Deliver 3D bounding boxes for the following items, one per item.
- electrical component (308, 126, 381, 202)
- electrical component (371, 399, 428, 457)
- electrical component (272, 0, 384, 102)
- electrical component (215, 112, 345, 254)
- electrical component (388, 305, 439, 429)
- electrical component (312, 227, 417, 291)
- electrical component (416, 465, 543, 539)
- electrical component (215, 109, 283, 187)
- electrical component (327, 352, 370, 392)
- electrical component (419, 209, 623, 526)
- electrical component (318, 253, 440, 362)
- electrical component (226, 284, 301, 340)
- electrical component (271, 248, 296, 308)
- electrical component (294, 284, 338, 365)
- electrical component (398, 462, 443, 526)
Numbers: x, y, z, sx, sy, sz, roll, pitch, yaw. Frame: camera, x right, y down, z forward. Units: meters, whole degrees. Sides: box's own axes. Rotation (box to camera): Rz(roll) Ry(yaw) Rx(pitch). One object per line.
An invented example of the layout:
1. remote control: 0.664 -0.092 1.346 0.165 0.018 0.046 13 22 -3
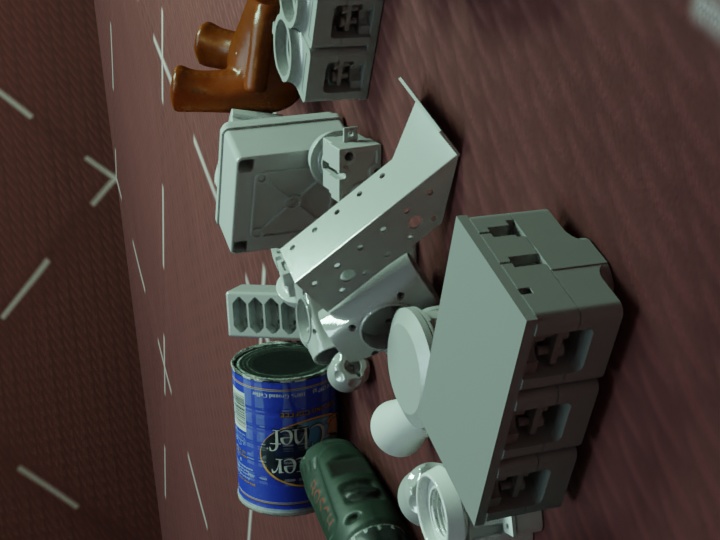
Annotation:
1. electrical component: -0.012 -0.086 0.870 0.055 0.048 0.066 38 133 56
2. electrical component: 0.039 0.109 0.791 0.065 0.044 0.044 131 130 -60
3. electrical component: -0.027 -0.217 0.838 0.150 0.062 0.089 101 155 -43
4. electrical component: -0.066 -0.076 0.937 0.108 0.109 0.056 100 153 -42
5. electrical component: 0.052 0.062 0.714 0.080 0.051 0.080 173 90 -72
6. electrical component: 0.000 0.000 0.835 0.096 0.062 0.061 -149 55 -68
7. electrical component: 0.071 0.149 0.678 0.078 0.057 0.058 -177 81 -72
8. electrical component: -0.097 -0.098 0.992 0.089 0.056 0.050 113 154 -44
9. electrical component: -0.013 0.092 0.953 0.061 0.035 0.035 123 137 -67
10. electrical component: 0.086 0.053 0.589 0.089 0.062 0.150 -117 27 -47
11. electrical component: 0.023 0.037 0.773 0.079 0.077 0.044 50 -170 -40
12. electrical component: -0.083 0.038 1.100 0.076 0.083 0.047 -31 -60 -67
13. electrical component: -0.059 0.003 1.025 0.055 0.048 0.066 82 167 -47
14. electrical component: -0.035 0.051 0.988 0.079 0.044 0.077 115 144 -58
15. electrical component: 0.048 0.165 0.778 0.062 0.043 0.043 121 138 -65
